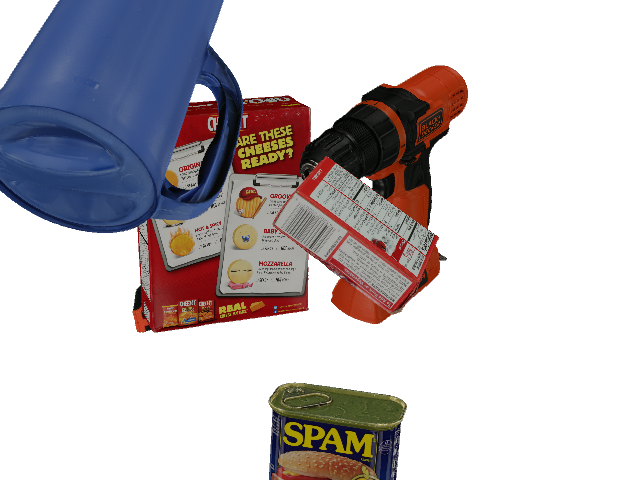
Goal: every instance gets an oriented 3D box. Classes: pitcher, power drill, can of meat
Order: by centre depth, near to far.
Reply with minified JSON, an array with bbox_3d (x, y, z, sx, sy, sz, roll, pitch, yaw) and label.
[{"bbox_3d":[-0.141,-0.131,0.802,0.145,0.242,0.149,-4,-40,25],"label":"pitcher"},{"bbox_3d":[0.010,0.161,0.811,0.102,0.084,0.057,7,15,11],"label":"can of meat"},{"bbox_3d":[0.048,-0.029,0.840,0.057,0.188,0.184,27,42,30],"label":"power drill"}]

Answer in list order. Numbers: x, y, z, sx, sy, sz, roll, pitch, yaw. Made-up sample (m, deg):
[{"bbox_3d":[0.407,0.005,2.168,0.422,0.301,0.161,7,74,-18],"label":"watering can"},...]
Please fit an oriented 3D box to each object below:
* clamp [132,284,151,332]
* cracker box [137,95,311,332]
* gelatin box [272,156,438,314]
[{"bbox_3d":[-0.147,0.049,1.223,0.120,0.039,0.171,-1,32,26],"label":"clamp"},{"bbox_3d":[-0.096,-0.028,1.048,0.164,0.214,0.072,-7,21,-20],"label":"cracker box"},{"bbox_3d":[0.022,-0.004,0.628,0.089,0.030,0.073,37,25,-1],"label":"gelatin box"}]
